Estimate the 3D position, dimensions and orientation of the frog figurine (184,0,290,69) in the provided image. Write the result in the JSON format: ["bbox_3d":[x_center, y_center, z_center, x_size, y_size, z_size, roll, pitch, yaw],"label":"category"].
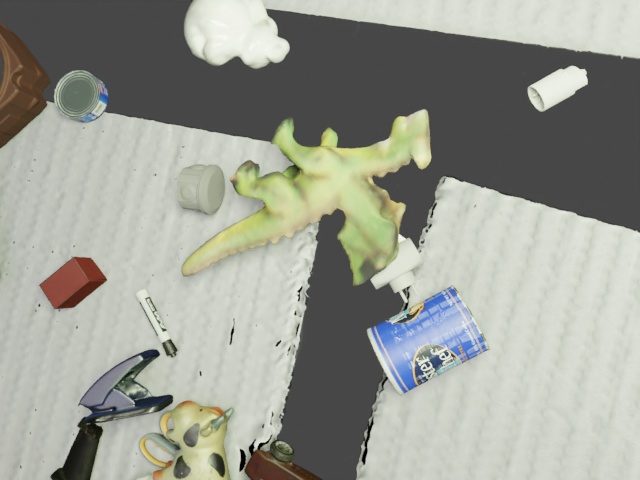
[{"bbox_3d":[-0.134,-0.334,0.831,0.161,0.120,0.139,36,71,22],"label":"frog figurine"}]

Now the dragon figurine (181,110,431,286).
[{"bbox_3d":[0.002,-0.037,0.743,0.246,0.121,0.410,40,90,26],"label":"dragon figurine"}]
